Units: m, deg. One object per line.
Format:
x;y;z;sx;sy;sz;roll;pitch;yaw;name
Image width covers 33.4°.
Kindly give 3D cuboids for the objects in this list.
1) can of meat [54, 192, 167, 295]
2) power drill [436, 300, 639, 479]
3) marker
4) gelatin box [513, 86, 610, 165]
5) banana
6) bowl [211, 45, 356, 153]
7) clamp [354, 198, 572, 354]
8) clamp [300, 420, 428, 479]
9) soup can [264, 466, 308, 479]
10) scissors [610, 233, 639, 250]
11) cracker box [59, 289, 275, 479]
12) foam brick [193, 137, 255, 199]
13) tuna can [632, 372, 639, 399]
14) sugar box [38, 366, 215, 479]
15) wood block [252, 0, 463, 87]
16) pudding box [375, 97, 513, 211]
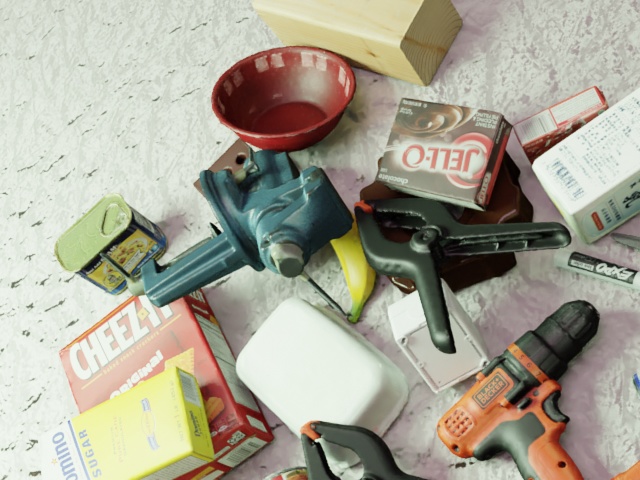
-0.235;0.007;1.214;0.102;0.083;0.057;-42;55;4;can of meat
0.217;0.165;0.926;0.184;0.057;0.188;-46;52;6;power drill
0.273;0.032;0.981;0.121;0.020;0.020;19;77;32;marker
0.240;-0.102;1.029;0.089;0.073;0.030;-25;58;14;gelatin box
0.009;-0.007;1.125;0.070;0.037;0.198;-38;56;8;banana
-0.037;-0.147;1.183;0.162;0.055;0.162;-6;45;5;bowl
0.099;0.016;0.976;0.210;0.036;0.164;22;57;40;clamp
0.055;0.221;0.962;0.120;0.039;0.171;-37;86;-4;clamp
-0.017;0.271;0.988;0.068;0.068;0.102;-35;56;8;soup can
0.352;0.041;0.939;0.202;0.016;0.096;2;68;28;scissors
-0.167;0.160;1.114;0.164;0.072;0.214;-37;56;9;cracker box
-0.092;-0.064;1.194;0.078;0.051;0.053;-46;55;1;foam brick
0.291;0.144;0.880;0.034;0.086;0.086;-27;58;14;tuna can
-0.192;0.201;1.036;0.176;0.048;0.093;-27;57;16;sugar box
0.040;-0.252;1.192;0.206;0.090;0.090;23;79;33;wood block
0.119;-0.083;1.029;0.114;0.039;0.090;14;82;34;pudding box
